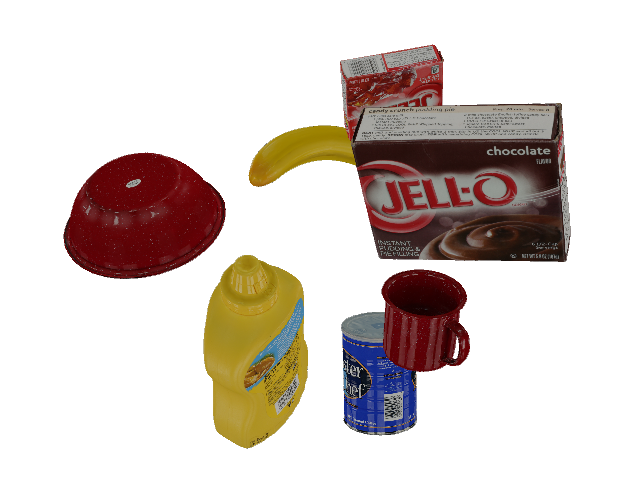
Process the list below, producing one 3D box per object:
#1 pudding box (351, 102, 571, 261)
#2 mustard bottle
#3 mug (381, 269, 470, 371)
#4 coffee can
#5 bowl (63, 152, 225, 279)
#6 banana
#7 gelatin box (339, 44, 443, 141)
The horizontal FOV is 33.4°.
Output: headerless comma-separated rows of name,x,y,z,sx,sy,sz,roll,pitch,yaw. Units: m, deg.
pudding box,0.080,-0.031,0.597,0.114,0.039,0.090,-1,-44,17
mustard bottle,-0.048,0.073,0.796,0.058,0.096,0.192,28,-31,19
mug,0.120,0.096,1.178,0.093,0.081,0.117,-24,40,-35
coffee can,0.081,0.180,1.456,0.103,0.140,0.103,-2,16,0
bowl,-0.176,-0.036,1.034,0.162,0.055,0.162,-5,42,4
banana,-0.005,-0.092,1.135,0.197,0.037,0.070,-7,48,-39
gelatin box,0.064,-0.131,0.950,0.089,0.030,0.073,-10,-42,-4
